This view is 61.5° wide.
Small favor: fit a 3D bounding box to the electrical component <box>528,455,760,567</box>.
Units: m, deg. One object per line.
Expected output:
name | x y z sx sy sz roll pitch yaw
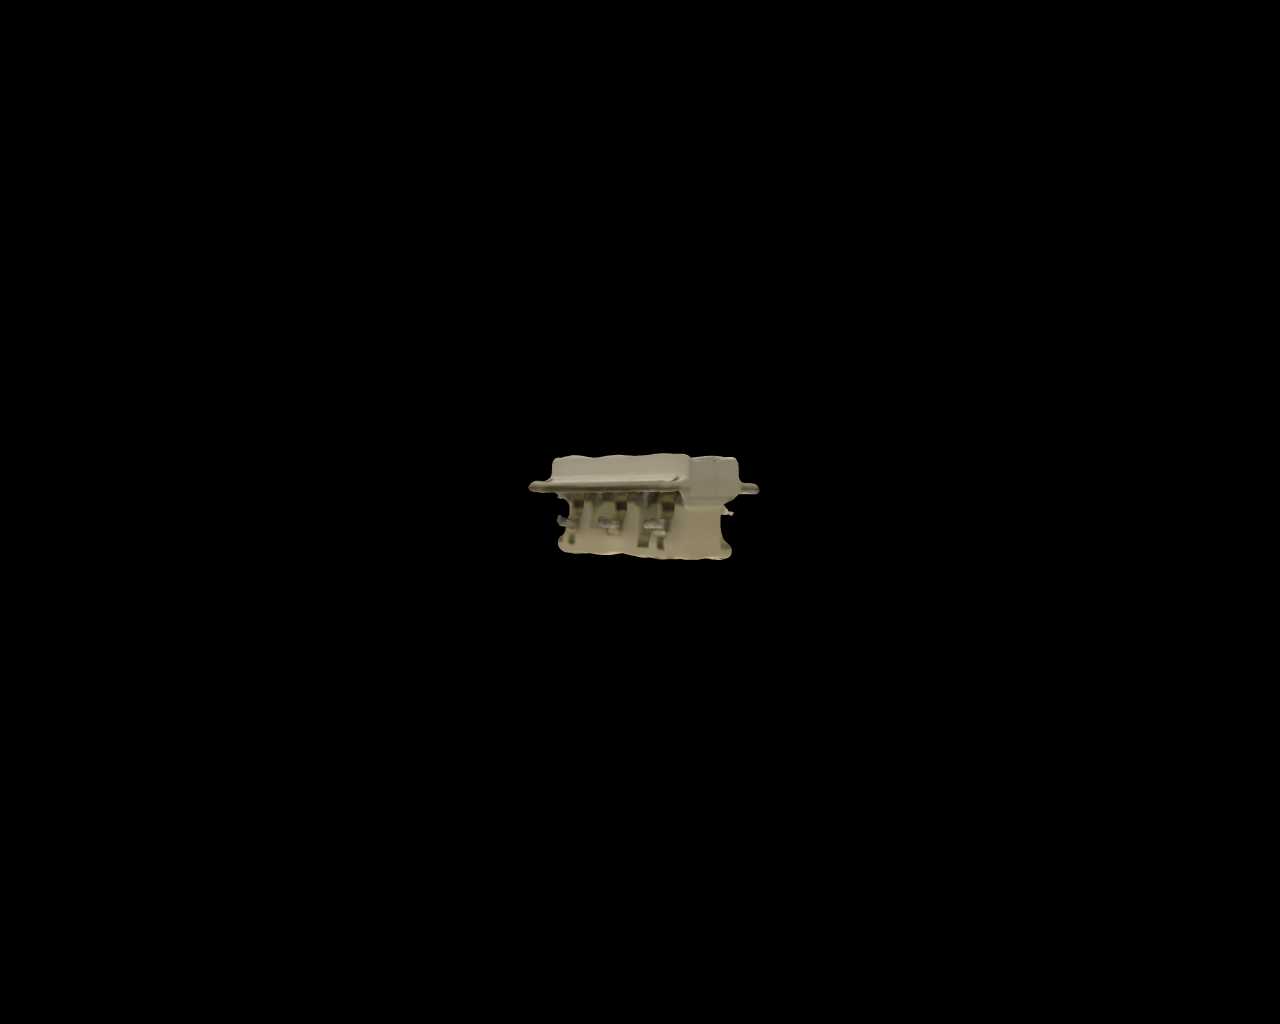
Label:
electrical component | 0.001 -0.003 0.650 0.079 0.063 0.121 -2 3 -43
